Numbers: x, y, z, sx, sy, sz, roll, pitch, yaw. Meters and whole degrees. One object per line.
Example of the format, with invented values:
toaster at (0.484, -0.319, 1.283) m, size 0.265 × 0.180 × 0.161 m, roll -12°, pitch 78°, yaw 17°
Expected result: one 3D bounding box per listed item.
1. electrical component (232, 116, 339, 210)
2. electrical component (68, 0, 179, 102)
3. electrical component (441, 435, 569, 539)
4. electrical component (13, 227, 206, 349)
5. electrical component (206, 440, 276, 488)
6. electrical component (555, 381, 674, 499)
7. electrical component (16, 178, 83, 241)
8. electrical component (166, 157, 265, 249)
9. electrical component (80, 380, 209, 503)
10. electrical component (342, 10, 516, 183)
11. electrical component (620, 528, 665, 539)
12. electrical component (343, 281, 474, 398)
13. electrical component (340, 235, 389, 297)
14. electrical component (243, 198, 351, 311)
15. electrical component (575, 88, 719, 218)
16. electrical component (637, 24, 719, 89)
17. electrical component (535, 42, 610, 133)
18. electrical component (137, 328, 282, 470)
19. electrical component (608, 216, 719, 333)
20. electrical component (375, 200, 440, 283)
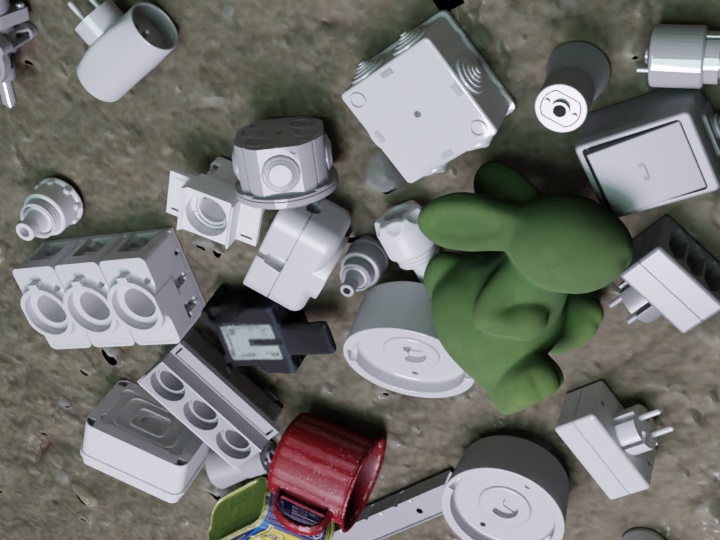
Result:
electrical component at (-0.058, -0.082, 0.822) m, size 0.080 × 0.080 × 0.051 m, roll 4°, pitch 119°, yaw 21°
electrical component at (-0.193, -0.182, 0.833) m, size 0.077 × 0.044 × 0.079 m, roll -31°, pitch 106°, yaw 36°
electrical component at (0.131, 0.193, 0.941) m, size 0.108 × 0.060 × 0.108 m, roll 12°, pitch 127°, yaw 16°
electrical component at (-0.230, 0.021, 0.979) m, size 0.150 × 0.061 × 0.089 m, roll -4°, pitch 121°, yaw 26°
electrical component at (-0.113, 0.188, 1.058) m, size 0.065 × 0.044 × 0.044 m, roll -16°, pitch 115°, yaw 26°
electrical component at (0.216, 0.132, 0.870) m, size 0.076 × 0.047 × 0.083 m, roll -29°, pitch 108°, yaw 36°
electrical component at (-0.279, -0.049, 0.952) m, size 0.048 × 0.062 × 0.048 m, roll 12°, pitch 126°, yaw 16°
electrical component at (-0.112, -0.057, 0.872) m, size 0.081 × 0.063 × 0.042 m, roll 21°, pitch 128°, yaw 8°
electrical component at (-0.210, 0.170, 1.063) m, size 0.113 × 0.078 × 0.057 m, roll 23°, pitch 126°, yaw 8°
electrical component at (0.048, -0.121, 0.768) m, size 0.100 × 0.048 × 0.099 m, roll -28°, pitch 108°, yaw 35°
electrical component at (0.246, 0.260, 0.941) m, size 0.045 × 0.055 × 0.045 m, roll 12°, pitch 125°, yaw 17°
electrical component at (0.046, 0.051, 0.874) m, size 0.108 × 0.060 × 0.108 m, roll 12°, pitch 148°, yaw 8°
electrical component at (0.000, 0.000, 0.864) m, size 0.035 × 0.061 × 0.035 m, roll 12°, pitch 127°, yaw 16°
electrical component at (-0.048, -0.015, 0.876) m, size 0.059 × 0.053 × 0.095 m, roll 29°, pitch 133°, yaw -2°
electrical component at (0.201, -0.080, 0.720) m, size 0.096 × 0.061 × 0.061 m, roll -16°, pitch 115°, yaw 32°
electrical component at (0.219, -0.136, 0.687) m, size 0.078 × 0.040 × 0.040 m, roll 6°, pitch 125°, yaw 19°
electrical component at (0.140, -0.120, 0.717) m, size 0.044 × 0.065 × 0.044 m, roll 12°, pitch 127°, yaw 16°
electrical component at (-0.136, 0.117, 1.004) m, size 0.121 × 0.063 × 0.079 m, roll 44°, pitch 128°, yaw -9°
electrical component at (0.217, 0.013, 0.787) m, size 0.066 × 0.047 × 0.077 m, roll 41°, pitch 129°, yaw -7°
electrical component at (0.042, -0.020, 0.844) m, size 0.043 × 0.043 × 0.062 m, roll -15°, pitch 117°, yaw 31°
